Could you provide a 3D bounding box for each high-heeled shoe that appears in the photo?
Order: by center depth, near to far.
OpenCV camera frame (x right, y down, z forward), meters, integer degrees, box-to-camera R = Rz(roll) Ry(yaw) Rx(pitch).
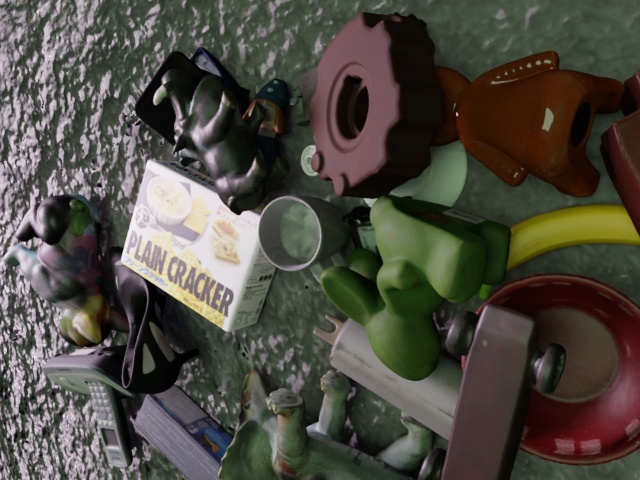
[{"bbox_3d":[-0.270,0.106,0.753,0.249,0.145,0.086,45,112,18],"label":"high-heeled shoe"}]

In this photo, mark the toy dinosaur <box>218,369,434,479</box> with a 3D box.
[{"bbox_3d":[0.043,0.273,0.611,0.405,0.131,0.192,23,116,22],"label":"toy dinosaur"}]

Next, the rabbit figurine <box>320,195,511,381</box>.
[{"bbox_3d":[0.080,0.052,0.515,0.159,0.121,0.170,20,110,24],"label":"rabbit figurine"}]

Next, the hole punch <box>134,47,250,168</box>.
[{"bbox_3d":[-0.164,-0.183,0.719,0.115,0.092,0.142,41,112,-12],"label":"hole punch"}]

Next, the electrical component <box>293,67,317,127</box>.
[{"bbox_3d":[-0.002,-0.168,0.635,0.094,0.021,0.063,-3,90,56],"label":"electrical component"}]

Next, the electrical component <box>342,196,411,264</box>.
[{"bbox_3d":[0.079,0.017,0.603,0.075,0.048,0.119,-14,103,31],"label":"electrical component"}]

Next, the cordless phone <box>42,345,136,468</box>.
[{"bbox_3d":[-0.351,0.263,0.847,0.147,0.088,0.184,-8,94,29],"label":"cordless phone"}]

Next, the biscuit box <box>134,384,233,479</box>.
[{"bbox_3d":[-0.169,0.293,0.757,0.203,0.059,0.062,34,108,24],"label":"biscuit box"}]

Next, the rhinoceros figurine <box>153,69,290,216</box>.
[{"bbox_3d":[-0.118,-0.121,0.630,0.112,0.073,0.190,-34,84,28],"label":"rhinoceros figurine"}]

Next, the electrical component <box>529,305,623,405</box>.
[{"bbox_3d":[0.240,0.111,0.516,0.115,0.058,0.134,-8,89,28],"label":"electrical component"}]

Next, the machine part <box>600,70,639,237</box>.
[{"bbox_3d":[0.344,-0.063,0.410,0.201,0.087,0.201,-24,79,17],"label":"machine part"}]

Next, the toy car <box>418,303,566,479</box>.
[{"bbox_3d":[0.142,0.149,0.447,0.089,0.053,0.202,19,108,39],"label":"toy car"}]

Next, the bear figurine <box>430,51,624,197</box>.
[{"bbox_3d":[0.166,-0.117,0.527,0.196,0.132,0.120,20,102,45],"label":"bear figurine"}]

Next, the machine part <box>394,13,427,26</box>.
[{"bbox_3d":[0.069,-0.186,0.602,0.084,0.039,0.138,42,112,33],"label":"machine part"}]

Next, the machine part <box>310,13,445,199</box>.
[{"bbox_3d":[0.047,-0.128,0.526,0.179,0.056,0.179,0,90,62],"label":"machine part"}]

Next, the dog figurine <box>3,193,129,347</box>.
[{"bbox_3d":[-0.368,0.058,0.831,0.219,0.108,0.191,43,110,15],"label":"dog figurine"}]

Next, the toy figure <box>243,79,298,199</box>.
[{"bbox_3d":[-0.072,-0.127,0.679,0.064,0.058,0.154,12,102,-16],"label":"toy figure"}]

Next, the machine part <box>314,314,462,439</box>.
[{"bbox_3d":[0.100,0.146,0.587,0.243,0.079,0.079,26,106,26],"label":"machine part"}]

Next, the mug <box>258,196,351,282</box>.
[{"bbox_3d":[-0.001,-0.002,0.616,0.081,0.107,0.109,-44,76,25],"label":"mug"}]
